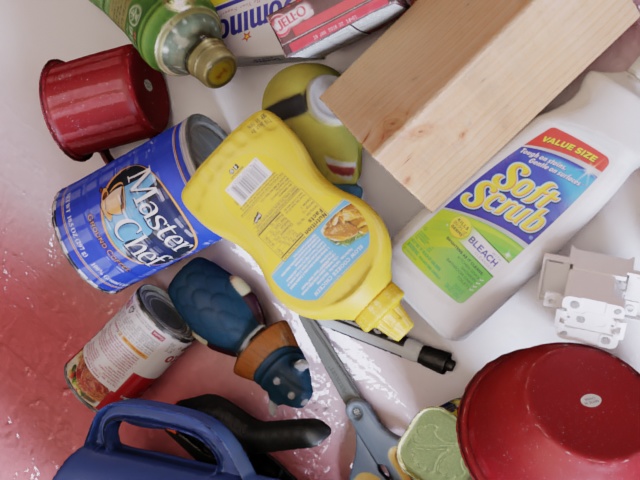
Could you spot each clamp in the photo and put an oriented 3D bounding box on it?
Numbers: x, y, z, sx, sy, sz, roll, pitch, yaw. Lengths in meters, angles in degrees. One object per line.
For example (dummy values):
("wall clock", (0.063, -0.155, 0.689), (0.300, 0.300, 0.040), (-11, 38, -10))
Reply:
("clamp", (-0.056, 0.181, 0.883), (0.172, 0.039, 0.120), (11, 120, 35))

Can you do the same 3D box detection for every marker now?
("marker", (0.052, 0.080, 0.860), (0.121, 0.020, 0.020), (21, 97, 21))

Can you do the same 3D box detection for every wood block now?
("wood block", (0.115, -0.133, 0.775), (0.206, 0.090, 0.091), (-44, 46, 8))

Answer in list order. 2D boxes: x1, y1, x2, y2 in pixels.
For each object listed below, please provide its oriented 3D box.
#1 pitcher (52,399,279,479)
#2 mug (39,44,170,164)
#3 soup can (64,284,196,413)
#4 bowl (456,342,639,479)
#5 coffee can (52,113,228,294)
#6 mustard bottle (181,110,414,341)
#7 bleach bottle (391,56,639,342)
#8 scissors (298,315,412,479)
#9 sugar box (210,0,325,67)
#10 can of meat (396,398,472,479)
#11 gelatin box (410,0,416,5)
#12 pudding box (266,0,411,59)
("pitcher", (-0.092, 0.225, 0.835), (0.243, 0.149, 0.145), (1, 48, 31))
("mug", (-0.179, -0.111, 0.928), (0.082, 0.093, 0.117), (-13, 114, 16))
("soup can", (-0.163, 0.095, 0.922), (0.102, 0.068, 0.068), (-46, 74, 14))
("bowl", (0.179, 0.127, 0.736), (0.162, 0.161, 0.055), (35, 143, 19))
("coffee can", (-0.137, -0.029, 0.895), (0.140, 0.102, 0.103), (-26, 80, 20))
("mustard bottle", (-0.005, 0.001, 0.784), (0.192, 0.058, 0.096), (45, 94, 8))
("bleach bottle", (0.157, -0.043, 0.799), (0.251, 0.068, 0.103), (-47, 73, 12))
("scissors", (0.024, 0.157, 0.866), (0.202, 0.016, 0.096), (46, 108, 13))
("sugar box", (-0.046, -0.237, 0.892), (0.093, 0.048, 0.176), (-2, 87, 22))
("can of meat", (0.118, 0.164, 0.797), (0.102, 0.083, 0.057), (34, 101, 19))
("gelatin box", (0.108, -0.203, 0.837), (0.089, 0.030, 0.073), (-43, 74, 16))
("pudding box", (0.018, -0.169, 0.793), (0.090, 0.113, 0.039), (-24, 92, 15))
